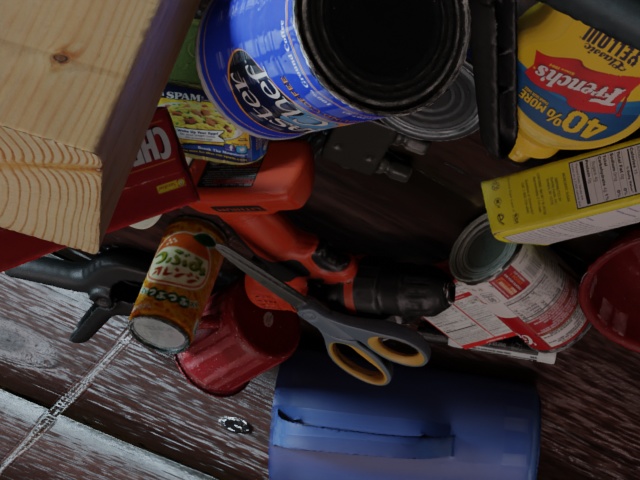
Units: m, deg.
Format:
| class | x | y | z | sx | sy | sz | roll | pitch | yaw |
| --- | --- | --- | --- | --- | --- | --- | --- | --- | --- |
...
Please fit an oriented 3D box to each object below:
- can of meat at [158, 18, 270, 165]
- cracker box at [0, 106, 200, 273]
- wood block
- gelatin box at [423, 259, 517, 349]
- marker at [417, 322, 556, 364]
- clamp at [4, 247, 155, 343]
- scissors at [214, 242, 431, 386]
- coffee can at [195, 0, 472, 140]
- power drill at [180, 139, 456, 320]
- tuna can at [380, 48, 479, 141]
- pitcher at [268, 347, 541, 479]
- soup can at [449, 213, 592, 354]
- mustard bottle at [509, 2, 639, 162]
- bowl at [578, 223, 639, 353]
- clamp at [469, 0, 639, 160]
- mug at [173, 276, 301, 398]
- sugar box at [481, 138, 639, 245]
| class | x | y | z | sx | sy | sz | roll | pitch | yaw |
| --- | --- | --- | --- | --- | --- | --- | --- | --- | --- |
| can of meat | -0.081 | -0.099 | 0.721 | 0.102 | 0.057 | 0.084 | 11 | 146 | 6 |
| cracker box | -0.196 | -0.027 | 0.709 | 0.214 | 0.164 | 0.072 | -2 | 108 | 65 |
| wood block | -0.133 | -0.109 | 0.597 | 0.091 | 0.206 | 0.090 | 16 | 144 | -2 |
| gelatin box | 0.122 | 0.050 | 0.876 | 0.089 | 0.030 | 0.073 | 38 | 140 | -28 |
| marker | 0.144 | 0.089 | 0.930 | 0.121 | 0.020 | 0.020 | 9 | 144 | 8 |
| clamp | -0.194 | 0.051 | 0.981 | 0.172 | 0.039 | 0.120 | -2 | 142 | 22 |
| scissors | 0.013 | 0.055 | 0.823 | 0.096 | 0.016 | 0.201 | -10 | 138 | 33 |
| coffee can | 0.002 | -0.112 | 0.592 | 0.102 | 0.103 | 0.140 | 32 | 167 | -23 |
| power drill | -0.005 | 0.001 | 0.812 | 0.185 | 0.057 | 0.187 | 0 | 145 | 30 |
| tuna can | 0.072 | -0.103 | 0.680 | 0.086 | 0.033 | 0.086 | 11 | 145 | 7 |
| pitcher | 0.075 | 0.175 | 0.973 | 0.243 | 0.149 | 0.145 | 5 | 133 | 8 |
| soup can | 0.154 | 0.031 | 0.806 | 0.069 | 0.068 | 0.102 | -21 | 131 | 40 |
| mustard bottle | 0.158 | -0.106 | 0.624 | 0.096 | 0.058 | 0.192 | 28 | 144 | -2 |
| bowl | 0.269 | 0.023 | 0.765 | 0.162 | 0.055 | 0.162 | 10 | 144 | 7 |
| clamp | 0.106 | -0.142 | 0.556 | 0.165 | 0.036 | 0.210 | -10 | 120 | 49 |
| mug | -0.080 | 0.080 | 0.931 | 0.117 | 0.093 | 0.082 | 10 | 149 | -41 |
| sugar box | 0.203 | -0.037 | 0.685 | 0.177 | 0.048 | 0.093 | -18 | 167 | 34 |
